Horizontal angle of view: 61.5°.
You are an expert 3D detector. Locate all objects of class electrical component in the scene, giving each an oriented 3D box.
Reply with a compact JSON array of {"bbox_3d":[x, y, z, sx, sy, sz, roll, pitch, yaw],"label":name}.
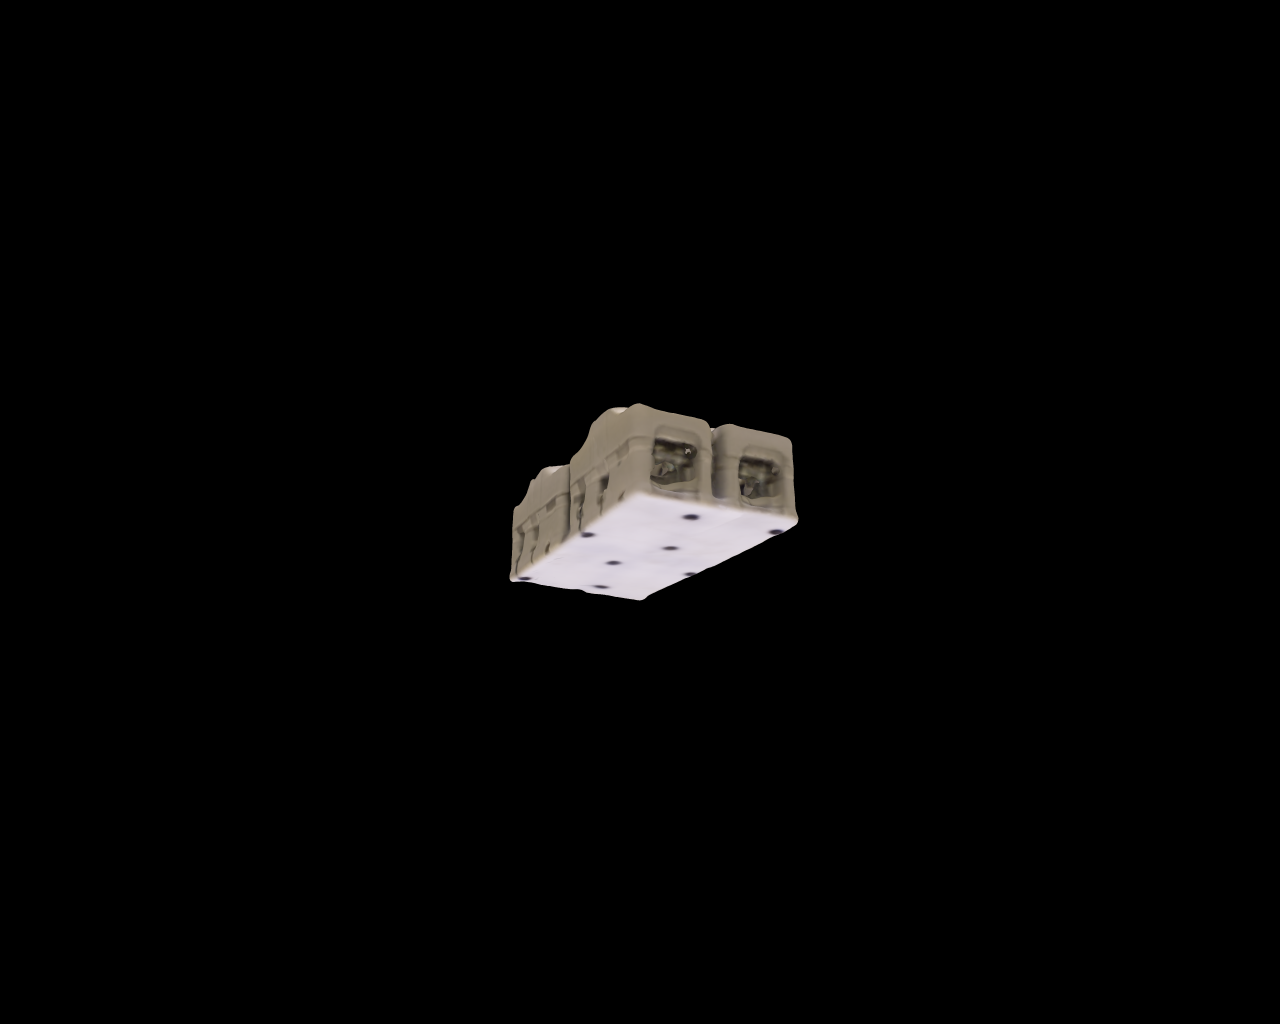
[{"bbox_3d":[0.001,-0.003,0.650,0.105,0.060,0.186,10,-22,-26],"label":"electrical component"}]
